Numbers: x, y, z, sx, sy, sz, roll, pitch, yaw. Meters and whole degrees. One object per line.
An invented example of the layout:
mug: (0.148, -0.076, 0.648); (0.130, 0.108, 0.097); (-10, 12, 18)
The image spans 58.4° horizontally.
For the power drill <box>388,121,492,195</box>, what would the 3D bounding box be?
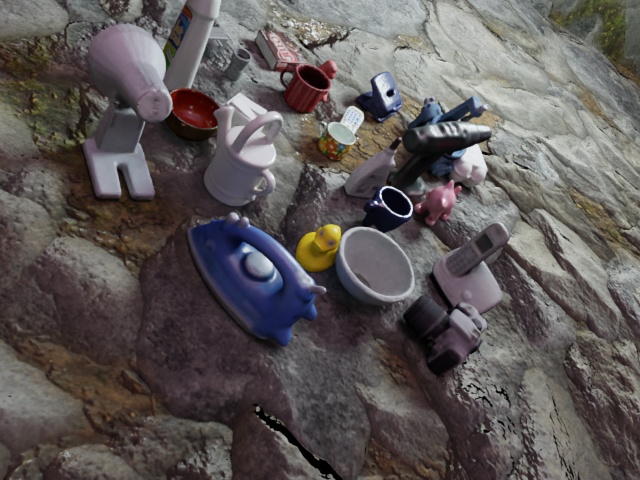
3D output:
power drill: (0.264, -0.196, 1.330); (0.230, 0.208, 0.075); (-5, 57, -38)

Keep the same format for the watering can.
watering can: (-0.135, -0.162, 1.026); (0.173, 0.193, 0.101); (38, 42, -2)

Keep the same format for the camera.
camera: (0.237, 0.158, 1.086); (0.137, 0.100, 0.143); (44, 42, 5)

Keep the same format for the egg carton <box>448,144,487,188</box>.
egg carton: (0.384, -0.211, 1.533); (0.107, 0.069, 0.150); (14, 48, -26)

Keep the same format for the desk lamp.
desk lamp: (-0.306, -0.207, 0.927); (0.118, 0.213, 0.203); (-4, 57, -37)

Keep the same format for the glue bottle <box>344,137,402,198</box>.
glue bottle: (0.124, -0.157, 1.222); (0.078, 0.173, 0.037); (5, 52, -32)

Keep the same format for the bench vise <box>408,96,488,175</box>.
bench vise: (0.316, -0.302, 1.450); (0.122, 0.219, 0.207); (-13, 63, -42)

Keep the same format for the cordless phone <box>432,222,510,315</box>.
cordless phone: (0.332, 0.062, 1.174); (0.094, 0.184, 0.147); (-10, 61, -40)

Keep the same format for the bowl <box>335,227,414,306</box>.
bowl: (0.091, 0.062, 1.085); (0.168, 0.074, 0.167); (20, 46, -21)

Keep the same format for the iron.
iron: (-0.104, 0.038, 0.916); (0.258, 0.141, 0.119); (44, 42, 5)

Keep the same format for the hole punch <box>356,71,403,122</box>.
hole punch: (0.170, -0.379, 1.508); (0.101, 0.091, 0.109); (45, 42, 6)

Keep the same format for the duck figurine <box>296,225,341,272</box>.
duck figurine: (0.010, 0.004, 1.068); (0.077, 0.086, 0.105); (45, 42, 6)

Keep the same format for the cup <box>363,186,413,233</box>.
cup: (0.123, -0.051, 1.189); (0.118, 0.094, 0.091); (-5, 58, -38)

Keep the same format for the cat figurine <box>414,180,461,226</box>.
cat figurine: (0.284, -0.093, 1.323); (0.128, 0.117, 0.067); (-24, 70, -45)

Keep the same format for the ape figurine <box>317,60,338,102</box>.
ape figurine: (0.011, -0.402, 1.413); (0.076, 0.092, 0.078); (38, 42, -1)
